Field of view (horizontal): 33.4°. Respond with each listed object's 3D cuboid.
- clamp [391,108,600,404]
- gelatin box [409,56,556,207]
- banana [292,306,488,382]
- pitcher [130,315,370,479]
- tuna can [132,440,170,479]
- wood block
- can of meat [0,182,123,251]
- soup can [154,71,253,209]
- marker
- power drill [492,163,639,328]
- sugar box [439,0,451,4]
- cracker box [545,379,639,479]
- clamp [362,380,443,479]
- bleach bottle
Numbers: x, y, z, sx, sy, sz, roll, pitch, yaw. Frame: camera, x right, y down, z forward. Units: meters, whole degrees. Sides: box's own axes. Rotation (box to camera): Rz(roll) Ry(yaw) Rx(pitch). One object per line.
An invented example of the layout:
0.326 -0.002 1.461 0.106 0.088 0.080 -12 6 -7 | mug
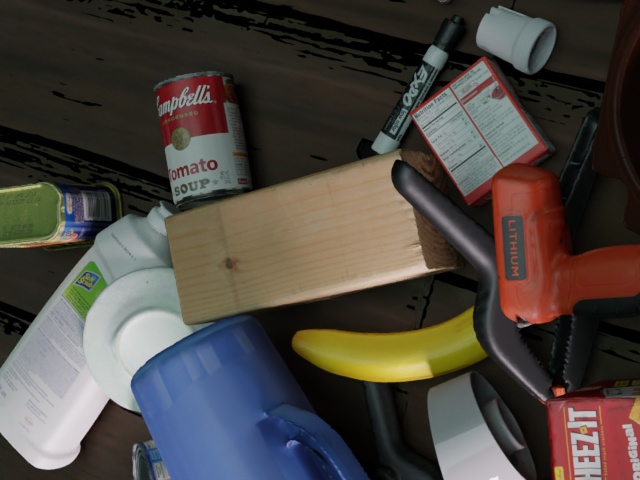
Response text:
0.155 0.015 0.753 0.164 0.036 0.210 -22 100 -10 | clamp
0.121 -0.081 0.799 0.073 0.030 0.089 -37 74 23 | gelatin box
0.077 0.071 0.804 0.198 0.037 0.069 -22 75 11 | banana
-0.033 0.177 0.773 0.149 0.145 0.243 -30 81 5 | pitcher
-0.131 0.209 0.893 0.086 0.033 0.086 172 90 -70 | tuna can
-0.006 0.001 0.828 0.206 0.090 0.091 -14 84 25 | wood block
-0.241 -0.022 0.949 0.102 0.083 0.057 -6 87 26 | can of meat
-0.097 -0.081 0.888 0.069 0.068 0.102 -13 84 26 | soup can
0.077 -0.120 0.828 0.020 0.020 0.121 35 105 23 | marker
0.197 -0.012 0.646 0.188 0.057 0.184 2 98 42 | power drill
0.120 -0.274 0.795 0.176 0.048 0.093 -47 70 22 | sugar box
0.263 0.121 0.650 0.214 0.164 0.072 -6 84 26 | cracker box
0.043 0.190 0.830 0.120 0.039 0.171 -44 65 26 | clamp
-0.193 0.076 0.937 0.103 0.068 0.251 42 104 17 | bleach bottle
